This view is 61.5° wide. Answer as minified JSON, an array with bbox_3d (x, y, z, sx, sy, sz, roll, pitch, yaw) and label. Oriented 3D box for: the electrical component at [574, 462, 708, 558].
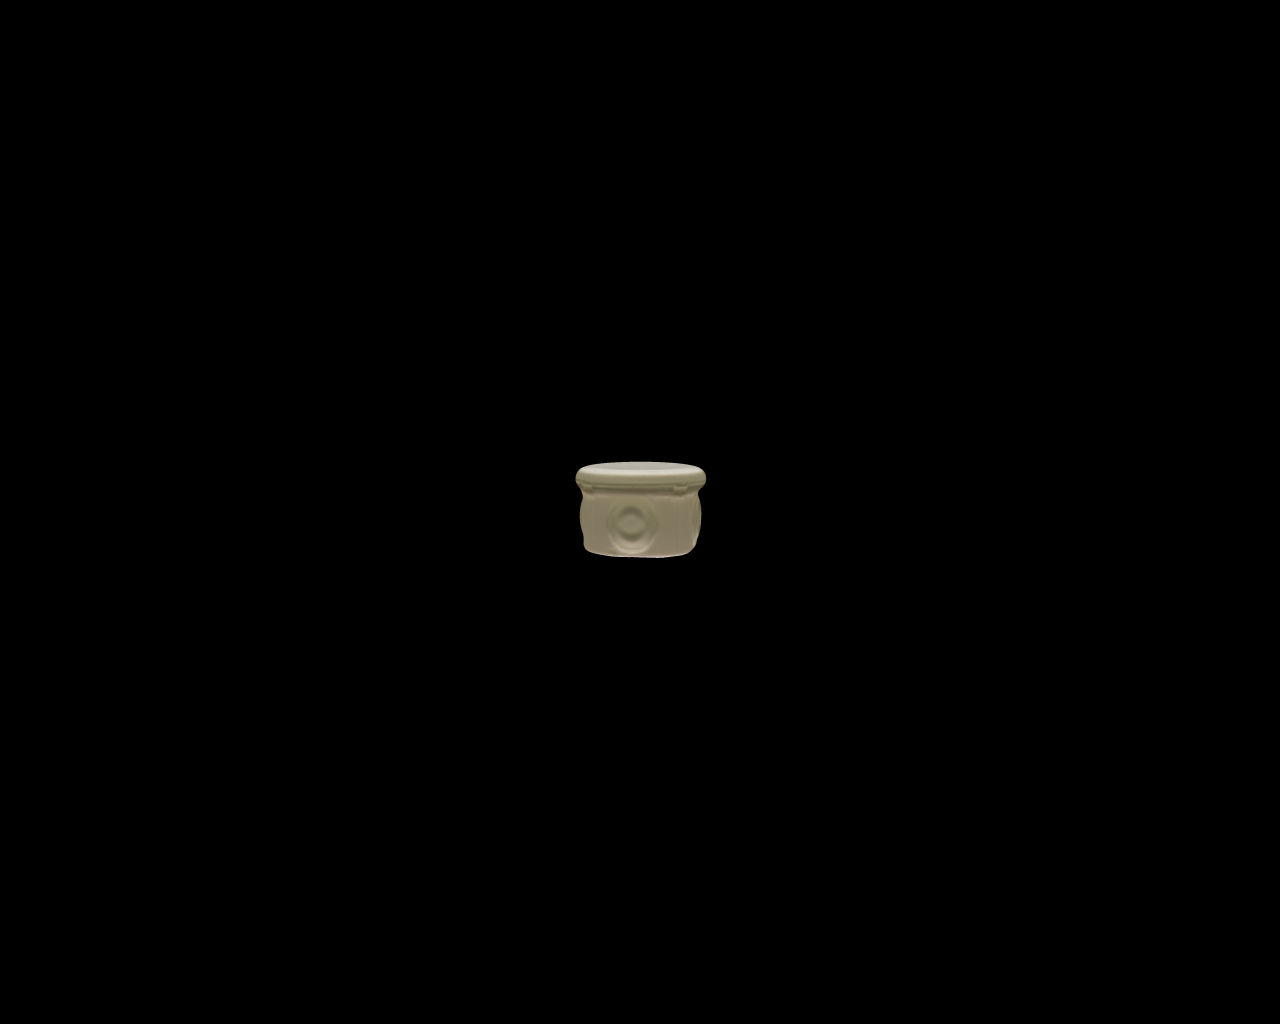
[{"bbox_3d":[0.001,-0.003,0.650,0.080,0.051,0.080,0,8,0],"label":"electrical component"}]
